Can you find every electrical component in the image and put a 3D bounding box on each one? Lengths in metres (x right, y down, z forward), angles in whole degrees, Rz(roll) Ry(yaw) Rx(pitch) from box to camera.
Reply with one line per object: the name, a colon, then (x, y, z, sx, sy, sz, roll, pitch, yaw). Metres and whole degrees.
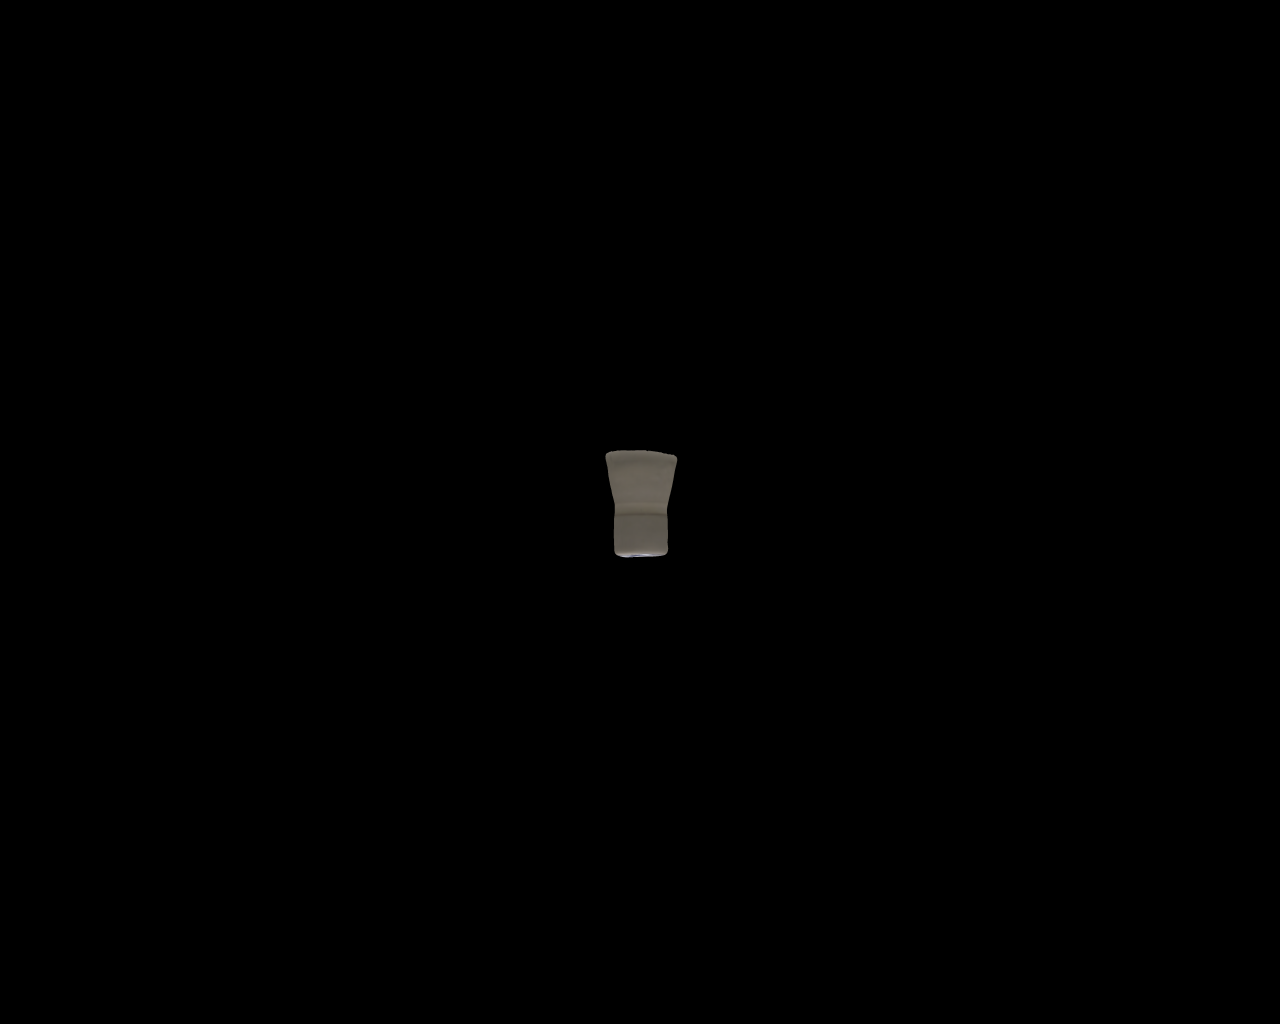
electrical component: (0.001, -0.003, 0.650, 0.044, 0.065, 0.044, 0, -6, 0)
